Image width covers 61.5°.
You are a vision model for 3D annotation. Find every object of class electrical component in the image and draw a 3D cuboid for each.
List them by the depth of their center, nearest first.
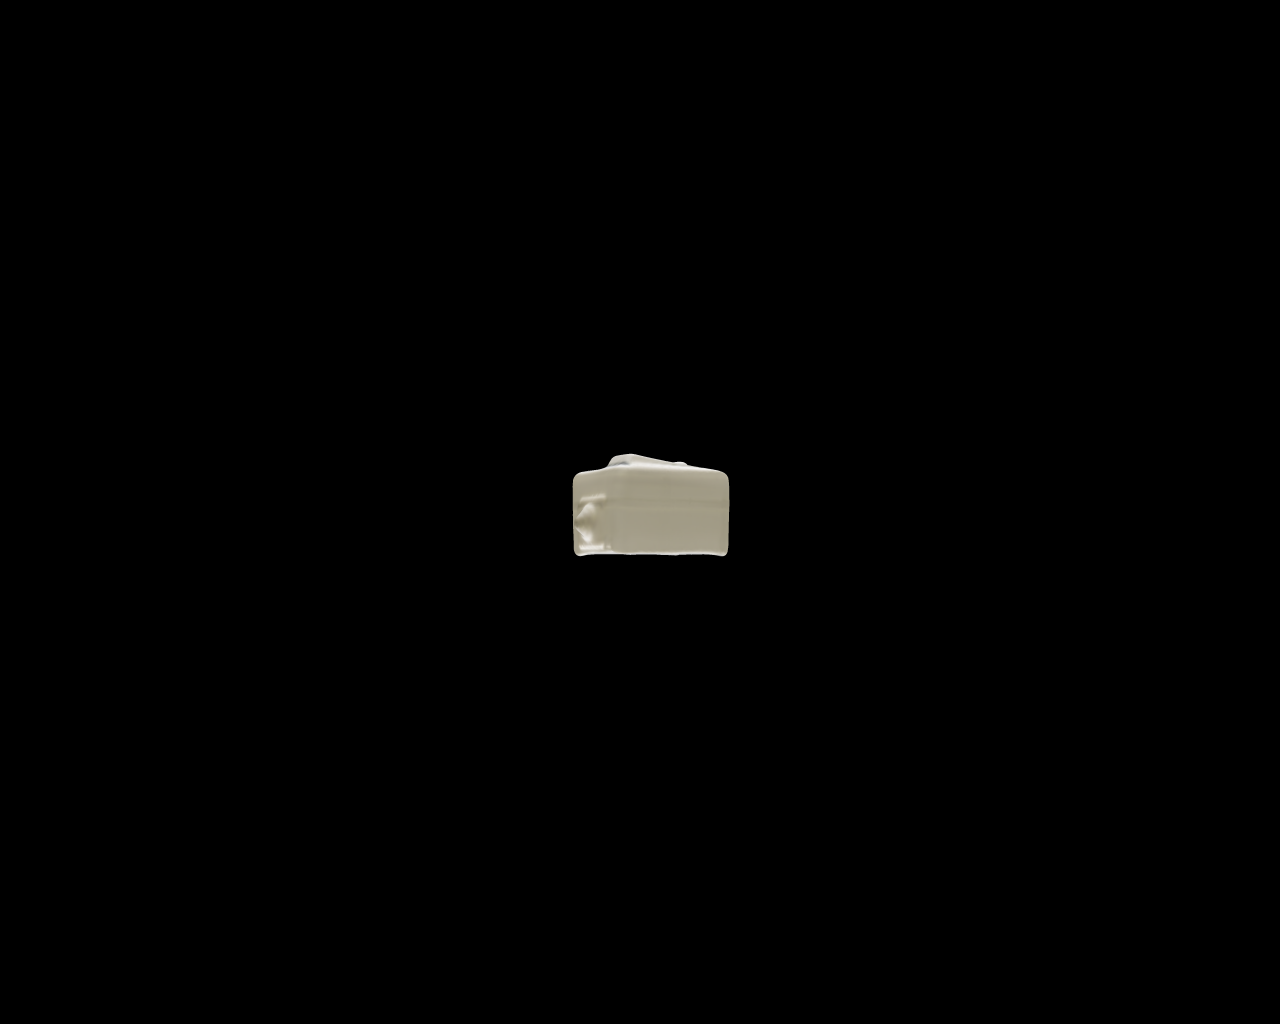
[{"bbox_3d":[0.001,-0.003,0.650,0.096,0.061,0.061,2,-4,-31],"label":"electrical component"}]
